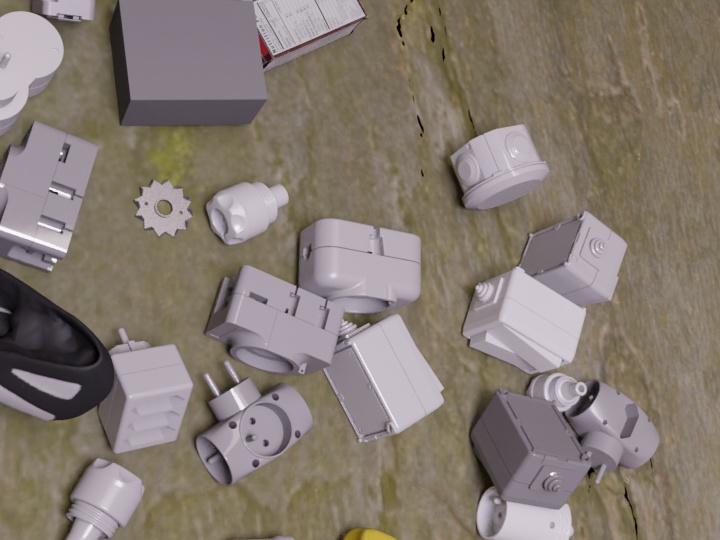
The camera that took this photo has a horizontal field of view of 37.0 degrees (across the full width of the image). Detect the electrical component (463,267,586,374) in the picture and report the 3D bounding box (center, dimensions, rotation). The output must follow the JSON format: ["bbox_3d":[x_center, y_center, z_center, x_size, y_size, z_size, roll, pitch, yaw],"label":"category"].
[{"bbox_3d":[0.135,0.045,0.926,0.096,0.062,0.061,30,63,-19],"label":"electrical component"}]

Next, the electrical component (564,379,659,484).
[{"bbox_3d":[0.217,0.151,0.951,0.077,0.043,0.079,40,59,-13],"label":"electrical component"}]

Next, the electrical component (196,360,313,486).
[{"bbox_3d":[-0.086,0.105,0.792,0.077,0.044,0.079,-31,91,-33],"label":"electrical component"}]

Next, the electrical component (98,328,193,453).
[{"bbox_3d":[-0.157,0.076,0.754,0.047,0.065,0.076,-9,50,-31],"label":"electrical component"}]

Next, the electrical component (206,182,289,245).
[{"bbox_3d":[-0.085,-0.049,0.841,0.062,0.043,0.043,-27,90,-34],"label":"electrical component"}]

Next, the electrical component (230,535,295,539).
[{"bbox_3d":[-0.071,0.211,0.772,0.046,0.040,0.040,6,72,-22],"label":"electrical component"}]

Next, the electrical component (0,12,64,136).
[{"bbox_3d":[-0.258,-0.128,0.748,0.052,0.074,0.138,39,60,-14],"label":"electrical component"}]

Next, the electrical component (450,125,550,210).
[{"bbox_3d":[0.122,-0.089,0.951,0.080,0.080,0.051,-14,77,-32],"label":"electrical component"}]

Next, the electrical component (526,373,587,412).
[{"bbox_3d":[0.173,0.105,0.930,0.035,0.061,0.035,6,76,-25],"label":"electrical component"}]

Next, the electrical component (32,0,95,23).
[{"bbox_3d":[-0.219,-0.218,0.799,0.042,0.081,0.063,-1,105,-29],"label":"electrical component"}]

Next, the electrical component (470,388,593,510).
[{"bbox_3d":[0.138,0.153,0.876,0.062,0.061,0.096,15,27,-25],"label":"electrical component"}]

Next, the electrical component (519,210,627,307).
[{"bbox_3d":[0.192,-0.004,0.953,0.061,0.096,0.061,35,61,-18],"label":"electrical component"}]

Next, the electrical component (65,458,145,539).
[{"bbox_3d":[-0.177,0.162,0.724,0.043,0.043,0.062,36,62,-15],"label":"electrical component"}]

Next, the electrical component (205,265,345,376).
[{"bbox_3d":[-0.065,0.044,0.819,0.089,0.050,0.055,25,64,-22],"label":"electrical component"}]

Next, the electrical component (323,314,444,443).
[{"bbox_3d":[0.015,0.078,0.848,0.061,0.062,0.096,-27,89,-33],"label":"electrical component"}]

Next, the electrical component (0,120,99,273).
[{"bbox_3d":[-0.228,-0.053,0.756,0.056,0.050,0.089,21,66,-23],"label":"electrical component"}]

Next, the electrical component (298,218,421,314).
[{"bbox_3d":[0.000,0.000,0.868,0.095,0.054,0.059,10,70,-27],"label":"electrical component"}]

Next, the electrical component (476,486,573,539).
[{"bbox_3d":[0.142,0.209,0.891,0.081,0.043,0.043,18,67,-24],"label":"electrical component"}]
